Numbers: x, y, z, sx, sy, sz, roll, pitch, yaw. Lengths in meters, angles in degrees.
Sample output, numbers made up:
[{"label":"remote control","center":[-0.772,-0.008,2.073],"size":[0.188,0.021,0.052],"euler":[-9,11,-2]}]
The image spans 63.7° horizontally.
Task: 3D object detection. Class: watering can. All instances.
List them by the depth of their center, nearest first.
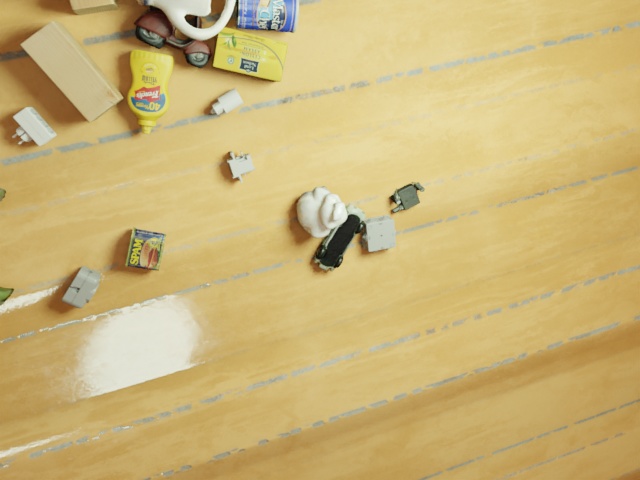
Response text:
[{"label":"watering can","center":[-0.288,-0.622,1.122],"size":[0.224,0.105,0.344],"euler":[3,102,-19]}]

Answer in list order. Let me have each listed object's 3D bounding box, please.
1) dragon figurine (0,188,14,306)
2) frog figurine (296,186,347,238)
[{"label":"dragon figurine","center":[-0.849,0.072,1.231],"size":[0.411,0.124,0.238],"euler":[-33,128,-1]},{"label":"frog figurine","center":[0.004,-0.068,1.354],"size":[0.122,0.161,0.136],"euler":[8,104,-14]}]
